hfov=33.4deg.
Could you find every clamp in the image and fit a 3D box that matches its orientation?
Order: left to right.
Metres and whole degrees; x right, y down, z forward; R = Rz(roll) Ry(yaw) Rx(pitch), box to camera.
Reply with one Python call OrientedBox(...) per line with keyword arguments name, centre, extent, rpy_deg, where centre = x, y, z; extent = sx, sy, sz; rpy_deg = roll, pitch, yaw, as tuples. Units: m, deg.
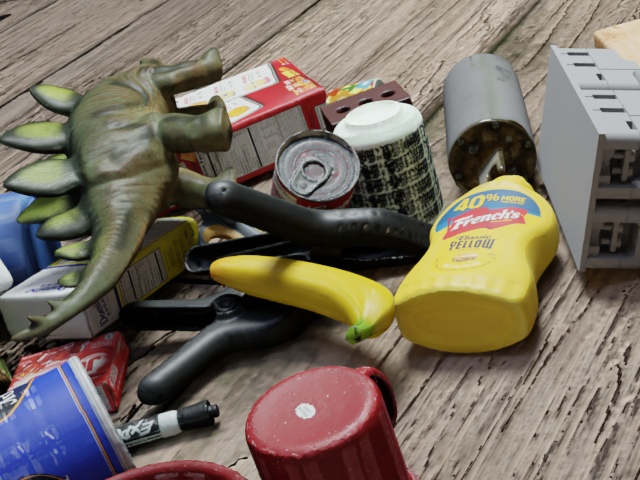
OrientedBox(name="clamp", centre=(-0.073, 0.070, 0.825), extent=(0.171, 0.039, 0.120), rpy_deg=(-16, 39, 1))
OrientedBox(name="clamp", centre=(-0.006, 0.001, 0.843), extent=(0.209, 0.036, 0.165), rpy_deg=(6, -19, -18))

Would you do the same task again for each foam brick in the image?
OrientedBox(name="foam brick", centre=(0.048, -0.105, 0.980), extent=(0.078, 0.051, 0.053), rpy_deg=(-20, 27, -4))

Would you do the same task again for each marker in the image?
OrientedBox(name="marker", centre=(-0.129, 0.137, 0.756), extent=(0.121, 0.020, 0.020), rpy_deg=(-16, 27, 5))

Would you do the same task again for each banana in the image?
OrientedBox(name="banana", centre=(-0.005, 0.037, 0.768), extent=(0.069, 0.037, 0.198), rpy_deg=(8, 5, -35))

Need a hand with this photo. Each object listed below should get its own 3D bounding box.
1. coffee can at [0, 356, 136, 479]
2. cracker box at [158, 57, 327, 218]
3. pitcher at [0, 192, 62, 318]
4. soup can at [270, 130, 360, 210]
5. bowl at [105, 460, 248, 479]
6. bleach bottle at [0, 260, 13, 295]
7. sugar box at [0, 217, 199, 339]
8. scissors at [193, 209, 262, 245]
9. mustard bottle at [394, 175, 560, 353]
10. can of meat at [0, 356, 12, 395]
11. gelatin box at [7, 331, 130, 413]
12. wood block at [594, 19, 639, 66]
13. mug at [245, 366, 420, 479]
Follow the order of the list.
OrientedBox(name="coffee can", centre=(-0.196, 0.151, 0.679), extent=(0.140, 0.103, 0.103), rpy_deg=(-27, 28, -16))
OrientedBox(name="cracker box", centre=(-0.104, -0.114, 1.152), extent=(0.213, 0.072, 0.164), rpy_deg=(-24, 26, -8))
OrientedBox(name="pitcher", centre=(-0.369, 0.031, 1.005), extent=(0.243, 0.145, 0.149), rpy_deg=(-13, 39, 4))
OrientedBox(name="soup can", centre=(-0.008, -0.035, 0.889), extent=(0.068, 0.102, 0.068), rpy_deg=(3, 60, -6))
OrientedBox(name="bowl", centre=(-0.097, 0.195, 0.587), extent=(0.162, 0.055, 0.162), rpy_deg=(-15, 27, 8))
OrientedBox(name="bleach bottle", centre=(-0.384, 0.081, 0.895), extent=(0.251, 0.102, 0.068), rpy_deg=(-39, -6, 3))
OrientedBox(name="sugar box", centre=(-0.186, 0.031, 0.933), extent=(0.093, 0.048, 0.176), rpy_deg=(-4, 22, 29))
OrientedBox(name="scissors", centre=(-0.114, -0.024, 0.965), extent=(0.202, 0.016, 0.096), rpy_deg=(24, 35, 24))
OrientedBox(name="mustard bottle", centre=(0.127, 0.006, 0.796), extent=(0.096, 0.058, 0.191), rpy_deg=(-5, 30, 27))
OrientedBox(name="can of meat", centre=(-0.293, 0.105, 0.839), extent=(0.083, 0.057, 0.102), rpy_deg=(-24, -13, -16))
OrientedBox(name="gelatin box", centre=(-0.197, 0.111, 0.835), extent=(0.089, 0.030, 0.073), rpy_deg=(-16, 27, 7))
OrientedBox(name="wood block", centre=(0.302, -0.113, 0.871), extent=(0.091, 0.090, 0.206), rpy_deg=(-16, 26, 4))
OrientedBox(name="mug", centre=(0.012, 0.121, 0.626), extent=(0.093, 0.081, 0.117), rpy_deg=(4, 35, 37))
